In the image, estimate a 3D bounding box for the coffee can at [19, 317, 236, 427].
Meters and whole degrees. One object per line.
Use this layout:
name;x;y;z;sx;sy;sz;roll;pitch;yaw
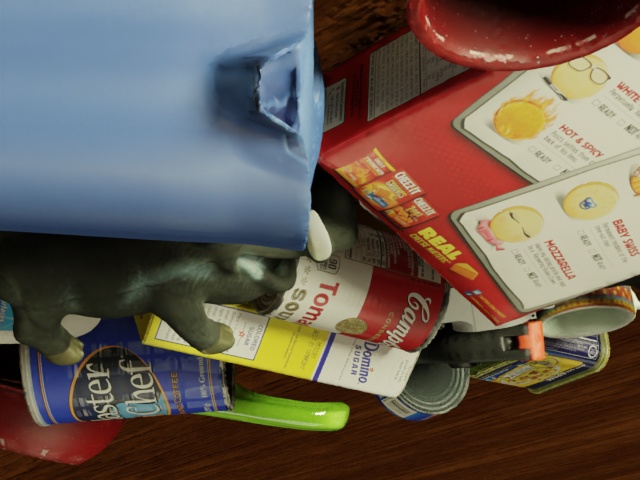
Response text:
coffee can;-0.136;0.079;0.777;0.140;0.103;0.103;-4;156;-1

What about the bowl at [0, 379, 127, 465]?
bowl;-0.246;0.158;0.928;0.162;0.055;0.162;14;169;3

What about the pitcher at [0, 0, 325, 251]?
pitcher;-0.120;-0.064;0.447;0.242;0.145;0.149;1;144;-3

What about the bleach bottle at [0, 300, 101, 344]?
bleach bottle;-0.214;0.010;0.638;0.068;0.102;0.250;22;-173;43

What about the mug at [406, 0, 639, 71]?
mug;0.085;-0.122;0.386;0.117;0.081;0.093;-7;156;6

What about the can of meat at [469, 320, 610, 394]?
can of meat;0.181;0.091;0.918;0.083;0.057;0.102;13;151;-32

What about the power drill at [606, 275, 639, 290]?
power drill;0.261;0.032;0.682;0.187;0.057;0.185;46;151;-10

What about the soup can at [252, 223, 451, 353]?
soup can;0.018;0.024;0.638;0.102;0.068;0.069;16;150;-21

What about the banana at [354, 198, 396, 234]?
banana;0.005;-0.007;0.689;0.197;0.037;0.070;4;154;-18

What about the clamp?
clamp;0.098;0.080;0.810;0.120;0.039;0.172;-10;176;-24

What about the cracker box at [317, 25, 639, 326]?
cracker box;0.130;-0.057;0.496;0.214;0.072;0.164;-26;132;29

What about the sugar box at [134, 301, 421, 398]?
sugar box;-0.032;0.050;0.692;0.176;0.093;0.048;18;105;-21

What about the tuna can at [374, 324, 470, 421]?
tuna can;0.082;0.109;0.905;0.086;0.086;0.034;8;155;-27
